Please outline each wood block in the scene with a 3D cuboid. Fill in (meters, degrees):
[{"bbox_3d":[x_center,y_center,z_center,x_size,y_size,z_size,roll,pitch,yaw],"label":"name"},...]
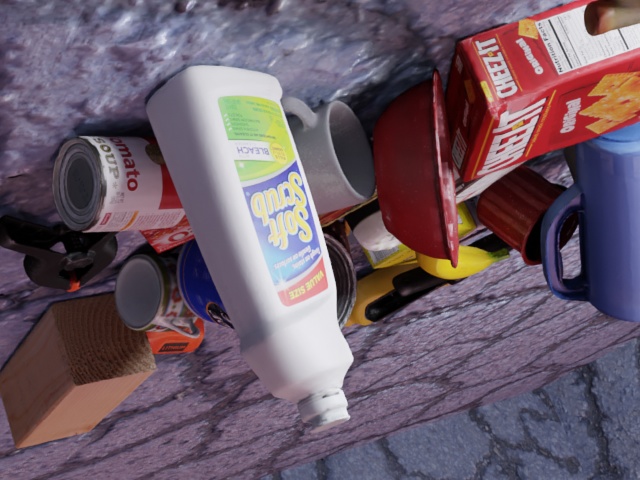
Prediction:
[{"bbox_3d":[-0.261,0.139,1.125,0.090,0.090,0.206,-9,160,-36],"label":"wood block"}]

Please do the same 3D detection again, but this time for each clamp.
[{"bbox_3d":[0.153,0.032,1.239,0.210,0.036,0.164,-26,171,-8],"label":"clamp"},{"bbox_3d":[-0.193,0.000,0.870,0.120,0.039,0.171,-14,167,-10],"label":"clamp"}]

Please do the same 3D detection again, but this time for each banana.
[{"bbox_3d":[0.134,0.012,1.103,0.070,0.037,0.197,-36,160,19],"label":"banana"}]

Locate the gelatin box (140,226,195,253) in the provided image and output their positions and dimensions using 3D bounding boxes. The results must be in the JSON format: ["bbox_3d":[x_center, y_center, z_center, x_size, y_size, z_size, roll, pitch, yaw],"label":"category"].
[{"bbox_3d":[-0.110,-0.025,0.909,0.089,0.030,0.073,-21,163,-1],"label":"gelatin box"}]

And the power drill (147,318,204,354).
[{"bbox_3d":[-0.100,0.055,1.127,0.188,0.057,0.184,-35,156,27],"label":"power drill"}]

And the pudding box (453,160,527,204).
[{"bbox_3d":[0.154,-0.071,1.051,0.090,0.039,0.113,-38,171,40],"label":"pudding box"}]

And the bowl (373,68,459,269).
[{"bbox_3d":[0.077,-0.055,0.864,0.055,0.162,0.162,-6,166,11],"label":"bowl"}]

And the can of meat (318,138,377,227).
[{"bbox_3d":[0.006,-0.053,0.923,0.102,0.057,0.083,-28,164,19],"label":"can of meat"}]

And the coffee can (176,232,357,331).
[{"bbox_3d":[-0.050,0.035,0.942,0.102,0.103,0.141,-10,-168,-34],"label":"coffee can"}]

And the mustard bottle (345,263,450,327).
[{"bbox_3d":[0.090,0.063,1.380,0.192,0.058,0.096,-28,163,19],"label":"mustard bottle"}]

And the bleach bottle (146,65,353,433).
[{"bbox_3d":[-0.033,0.006,0.716,0.068,0.251,0.102,-34,160,34],"label":"bleach bottle"}]

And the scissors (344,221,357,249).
[{"bbox_3d":[0.047,-0.010,1.176,0.096,0.016,0.201,-23,163,4],"label":"scissors"}]

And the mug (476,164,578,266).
[{"bbox_3d":[0.236,-0.036,1.180,0.117,0.082,0.093,-24,137,-29],"label":"mug"}]

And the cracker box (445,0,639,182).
[{"bbox_3d":[0.217,-0.135,0.904,0.213,0.072,0.164,-20,163,-5],"label":"cracker box"}]

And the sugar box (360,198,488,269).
[{"bbox_3d":[0.122,-0.009,1.190,0.093,0.048,0.176,-30,166,25],"label":"sugar box"}]

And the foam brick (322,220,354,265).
[{"bbox_3d":[-0.007,0.001,1.053,0.051,0.053,0.078,-19,155,15],"label":"foam brick"}]

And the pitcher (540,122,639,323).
[{"bbox_3d":[0.316,-0.035,1.100,0.149,0.145,0.243,-49,139,-29],"label":"pitcher"}]

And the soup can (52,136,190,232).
[{"bbox_3d":[-0.132,-0.041,0.768,0.102,0.068,0.069,-5,156,-44],"label":"soup can"}]

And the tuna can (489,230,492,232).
[{"bbox_3d":[0.235,-0.043,1.273,0.086,0.034,0.086,-20,163,-7],"label":"tuna can"}]
